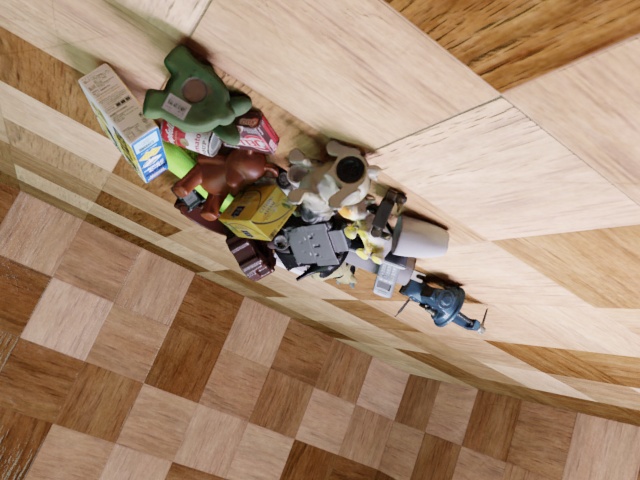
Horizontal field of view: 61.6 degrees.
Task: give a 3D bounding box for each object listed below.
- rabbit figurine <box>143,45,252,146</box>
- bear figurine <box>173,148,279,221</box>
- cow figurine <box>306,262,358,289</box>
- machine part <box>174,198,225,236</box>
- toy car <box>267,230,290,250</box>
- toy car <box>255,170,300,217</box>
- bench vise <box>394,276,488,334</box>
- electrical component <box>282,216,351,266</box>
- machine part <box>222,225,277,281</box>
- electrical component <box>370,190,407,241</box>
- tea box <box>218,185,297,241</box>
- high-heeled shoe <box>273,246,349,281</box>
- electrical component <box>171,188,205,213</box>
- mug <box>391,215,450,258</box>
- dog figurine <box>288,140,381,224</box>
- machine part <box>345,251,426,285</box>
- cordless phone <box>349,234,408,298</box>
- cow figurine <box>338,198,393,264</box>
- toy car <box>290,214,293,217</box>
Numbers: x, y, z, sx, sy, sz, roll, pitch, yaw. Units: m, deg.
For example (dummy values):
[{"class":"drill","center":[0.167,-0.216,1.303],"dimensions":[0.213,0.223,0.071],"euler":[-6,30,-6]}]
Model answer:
[{"class":"rabbit figurine","center":[-0.193,-0.228,0.875],"dimensions":[0.159,0.121,0.170],"euler":[19,-176,-15]},{"class":"bear figurine","center":[-0.189,-0.124,1.097],"dimensions":[0.196,0.132,0.120],"euler":[-1,142,48]},{"class":"cow figurine","center":[0.042,0.071,1.447],"dimensions":[0.086,0.127,0.195],"euler":[12,-169,38]},{"class":"machine part","center":[-0.284,-0.082,1.469],"dimensions":[0.201,0.087,0.201],"euler":[29,163,-27]},{"class":"toy car","center":[-0.028,-0.015,1.271],"dimensions":[0.202,0.053,0.089],"euler":[-12,-179,-6]},{"class":"toy car","center":[-0.061,-0.094,1.180],"dimensions":[0.201,0.056,0.074],"euler":[33,161,-36]},{"class":"bench vise","center":[0.335,0.182,1.446],"dimensions":[0.240,0.129,0.223],"euler":[33,161,-10]},{"class":"electrical component","center":[-0.002,-0.004,1.164],"dimensions":[0.134,0.058,0.114],"euler":[-7,125,23]},{"class":"machine part","center":[-0.170,0.013,1.330],"dimensions":[0.056,0.179,0.179],"euler":[-28,146,11]},{"class":"electrical component","center":[0.129,-0.045,1.028],"dimensions":[0.045,0.102,0.078],"euler":[23,-171,8]},{"class":"tea box","center":[-0.134,-0.058,1.127],"dimensions":[0.068,0.098,0.170],"euler":[45,159,-26]},{"class":"high-heeled shoe","center":[-0.031,0.022,1.348],"dimensions":[0.086,0.145,0.249],"euler":[60,173,-33]},{"class":"electrical component","center":[-0.323,-0.136,1.314],"dimensions":[0.075,0.048,0.119],"euler":[-26,102,29]},{"class":"mug","center":[0.205,0.004,1.106],"dimensions":[0.107,0.081,0.109],"euler":[12,161,0]},{"class":"dog figurine","center":[0.033,-0.091,0.987],"dimensions":[0.173,0.121,0.190],"euler":[8,169,15]},{"class":"machine part","center":[0.147,0.047,1.331],"dimensions":[0.243,0.079,0.079],"euler":[23,164,1]},{"class":"cordless phone","center":[0.125,0.059,1.261],"dimensions":[0.147,0.089,0.184],"euler":[19,140,10]},{"class":"cow figurine","center":[0.101,-0.038,1.115],"dimensions":[0.068,0.098,0.167],"euler":[13,143,44]},{"class":"toy car","center":[-0.117,-0.062,1.290],"dimensions":[0.103,0.109,0.161],"euler":[-6,167,16]}]
